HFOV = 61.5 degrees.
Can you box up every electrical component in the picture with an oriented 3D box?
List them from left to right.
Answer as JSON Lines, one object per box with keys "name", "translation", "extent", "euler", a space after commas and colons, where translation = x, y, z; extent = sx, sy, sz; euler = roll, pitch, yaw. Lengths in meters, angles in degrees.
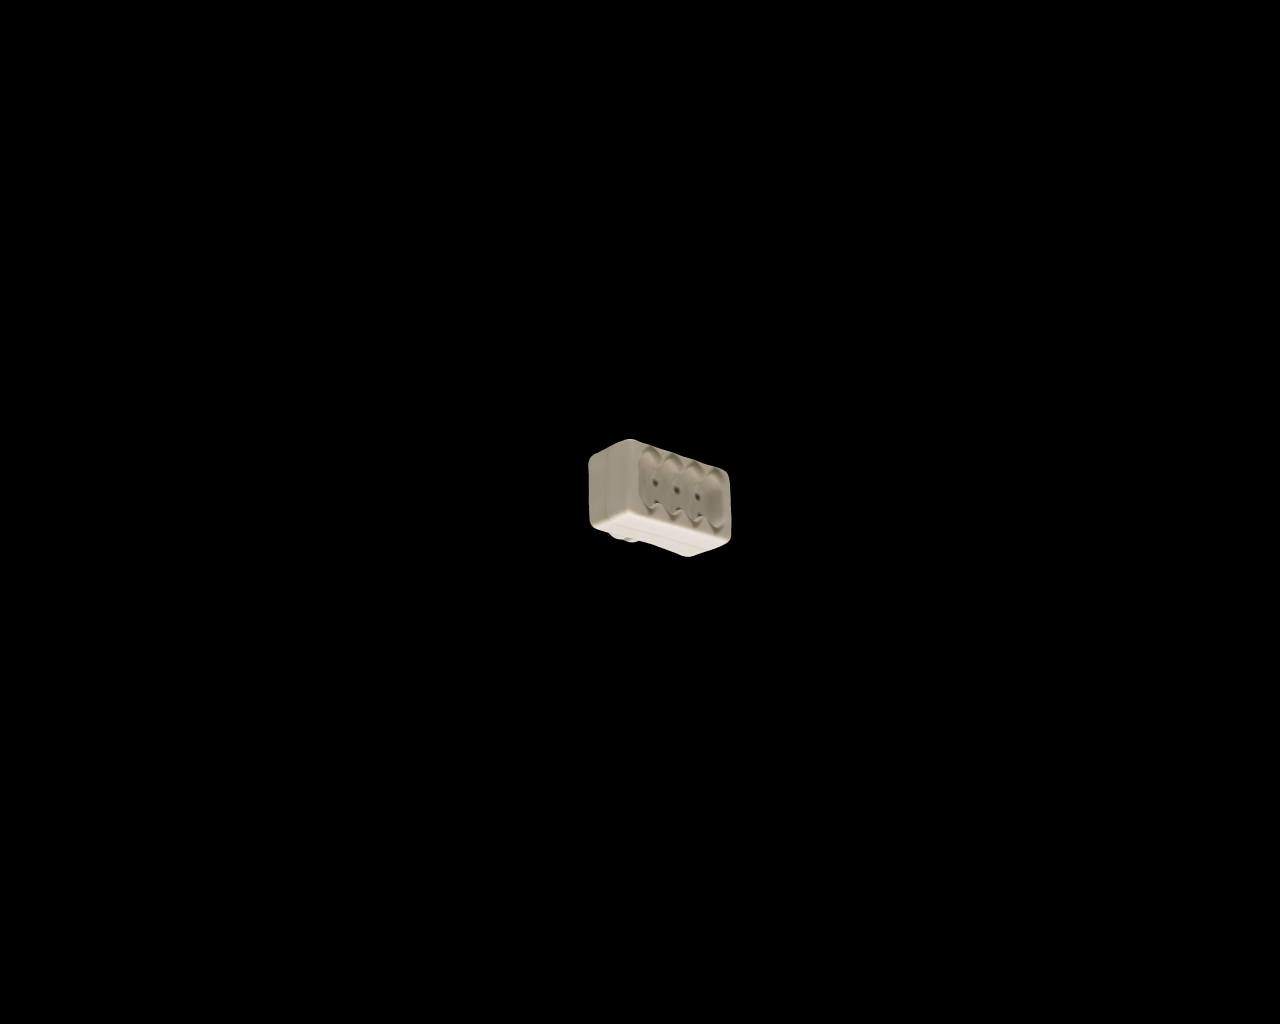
{"name": "electrical component", "translation": [0.001, -0.003, 0.650], "extent": [0.083, 0.047, 0.075], "euler": [17, -27, -38]}
